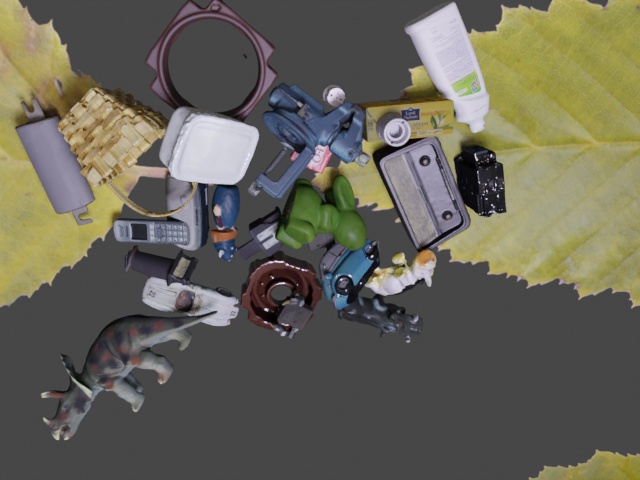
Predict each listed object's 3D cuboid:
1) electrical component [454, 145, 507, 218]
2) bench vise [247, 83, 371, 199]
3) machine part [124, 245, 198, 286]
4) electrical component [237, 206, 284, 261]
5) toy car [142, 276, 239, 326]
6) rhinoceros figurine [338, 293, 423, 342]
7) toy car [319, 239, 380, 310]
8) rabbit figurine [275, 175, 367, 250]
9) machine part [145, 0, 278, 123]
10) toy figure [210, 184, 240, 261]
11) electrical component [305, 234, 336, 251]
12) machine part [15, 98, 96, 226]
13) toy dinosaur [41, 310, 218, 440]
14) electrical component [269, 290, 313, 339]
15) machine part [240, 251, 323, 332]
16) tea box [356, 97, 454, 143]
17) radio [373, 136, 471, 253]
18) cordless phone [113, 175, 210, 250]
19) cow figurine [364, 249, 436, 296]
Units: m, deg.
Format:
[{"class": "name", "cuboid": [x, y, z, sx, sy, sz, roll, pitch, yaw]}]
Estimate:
[{"class": "electrical component", "cuboid": [0.325, -0.125, 1.097, 0.058, 0.115, 0.134, -16, 111, -7]}, {"class": "bench vise", "cuboid": [-0.032, -0.163, 0.982, 0.223, 0.129, 0.240, 39, 80, -9]}, {"class": "machine part", "cuboid": [-0.324, 0.050, 1.091, 0.139, 0.084, 0.039, 12, 139, -3]}, {"class": "electrical component", "cuboid": [-0.114, -0.005, 1.110, 0.119, 0.048, 0.074, -36, 111, 6]}, {"class": "toy car", "cuboid": [-0.270, 0.125, 1.130, 0.202, 0.056, 0.073, 19, 106, -14]}, {"class": "rhinoceros figurine", "cuboid": [0.132, 0.161, 1.175, 0.190, 0.112, 0.073, 18, 104, -6]}, {"class": "toy car", "cuboid": [0.051, 0.057, 1.110, 0.103, 0.109, 0.161, 33, 82, 17]}, {"class": "rabbit figurine", "cuboid": [0.014, -0.042, 1.064, 0.170, 0.121, 0.159, 20, 65, -14]}, {"class": "machine part", "cuboid": [-0.192, -0.310, 0.969, 0.201, 0.087, 0.201, 38, 101, -17]}, {"class": "toy figure", "cuboid": [-0.190, -0.035, 1.082, 0.064, 0.058, 0.154, -3, 108, -31]}, {"class": "electrical component", "cuboid": [-0.002, -0.003, 1.141, 0.063, 0.021, 0.093, -18, 113, -2]}, {"class": "machine part", "cuboid": [-0.486, -0.138, 0.991, 0.079, 0.079, 0.243, -17, 113, -2]}, {"class": "toy dinosaur", "cuboid": [-0.406, 0.233, 1.111, 0.192, 0.131, 0.405, 38, 100, -21]}, {"class": "electrical component", "cuboid": [-0.060, 0.158, 1.122, 0.078, 0.045, 0.102, 33, 104, -19]}, {"class": "machine part", "cuboid": [-0.084, 0.111, 1.154, 0.179, 0.056, 0.179, -3, 111, -8]}, {"class": "tea box", "cuboid": [0.163, -0.236, 1.042, 0.170, 0.098, 0.068, -8, 111, -7]}, {"class": "radio", "cuboid": [0.213, -0.100, 1.110, 0.131, 0.073, 0.229, -27, 113, 2]}, {"class": "cordless phone", "cuboid": [-0.310, -0.057, 1.047, 0.184, 0.089, 0.146, 1, 110, -4]}, {"class": "cow figurine", "cuboid": [0.184, 0.076, 1.140, 0.167, 0.068, 0.098, -18, 135, 38]}]
